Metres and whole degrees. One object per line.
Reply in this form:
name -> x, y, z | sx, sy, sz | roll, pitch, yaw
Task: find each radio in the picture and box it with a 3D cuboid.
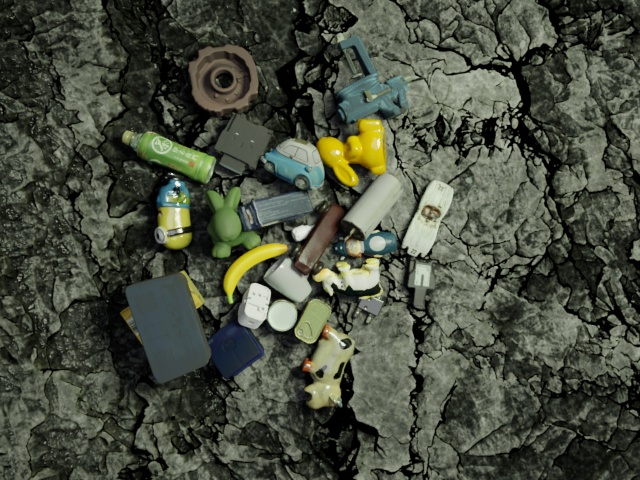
radio -> -0.338, 0.191, 1.212 | 0.131, 0.073, 0.229 | -18, 94, -7

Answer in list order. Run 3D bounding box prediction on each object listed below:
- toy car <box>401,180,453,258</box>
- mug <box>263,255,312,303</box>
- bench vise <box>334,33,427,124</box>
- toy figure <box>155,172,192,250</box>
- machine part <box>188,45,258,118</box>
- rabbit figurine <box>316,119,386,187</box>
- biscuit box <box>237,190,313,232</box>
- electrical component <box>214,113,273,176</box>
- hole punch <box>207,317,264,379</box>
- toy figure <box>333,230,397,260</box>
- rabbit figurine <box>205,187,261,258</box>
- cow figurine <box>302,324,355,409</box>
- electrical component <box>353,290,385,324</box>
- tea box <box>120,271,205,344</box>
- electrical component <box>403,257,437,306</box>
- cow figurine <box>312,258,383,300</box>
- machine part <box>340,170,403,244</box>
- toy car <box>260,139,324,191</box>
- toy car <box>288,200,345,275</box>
toy car -> 0.270, -0.053, 1.351 | 0.073, 0.056, 0.201 | 25, 85, -4
mug -> -0.065, 0.092, 1.309 | 0.109, 0.081, 0.107 | -45, 103, -14
bench vise -> 0.117, -0.402, 1.322 | 0.224, 0.129, 0.240 | -28, 97, -4
toy figure -> -0.348, -0.067, 1.285 | 0.089, 0.082, 0.180 | 4, 85, -3
machine part -> -0.236, -0.390, 1.321 | 0.179, 0.056, 0.179 | 0, 86, -6
rabbit figurine -> 0.076, -0.212, 1.328 | 0.173, 0.122, 0.162 | 0, 97, 9
biscuit box -> -0.099, -0.070, 1.256 | 0.059, 0.202, 0.062 | -19, 90, 38
electrical component -> -0.191, -0.228, 1.317 | 0.115, 0.058, 0.134 | 24, 85, -2
hole punch -> -0.205, 0.258, 1.281 | 0.142, 0.092, 0.116 | -37, 87, -2
toy figure -> 0.111, 0.012, 1.335 | 0.155, 0.057, 0.064 | -7, 59, -4
rabbit figurine -> -0.206, -0.042, 1.250 | 0.121, 0.170, 0.159 | -8, 89, -6
cow figurine -> 0.022, 0.317, 1.302 | 0.127, 0.085, 0.195 | 27, 85, 3
electrical component -> 0.124, 0.160, 1.346 | 0.063, 0.021, 0.094 | 27, 86, -3
tea box -> -0.372, 0.158, 1.278 | 0.170, 0.068, 0.098 | -33, 93, -6
electrical component -> 0.251, 0.105, 1.347 | 0.075, 0.048, 0.119 | 4, 87, -5
cow figurine -> 0.067, 0.103, 1.318 | 0.167, 0.068, 0.098 | -7, 101, 4
machine part -> 0.128, -0.081, 1.309 | 0.079, 0.079, 0.243 | 39, 71, -3
toy car -> -0.054, -0.191, 1.293 | 0.162, 0.109, 0.102 | 27, 111, 4
toy car -> -0.003, -0.004, 1.306 | 0.089, 0.053, 0.202 | 39, 66, -17
